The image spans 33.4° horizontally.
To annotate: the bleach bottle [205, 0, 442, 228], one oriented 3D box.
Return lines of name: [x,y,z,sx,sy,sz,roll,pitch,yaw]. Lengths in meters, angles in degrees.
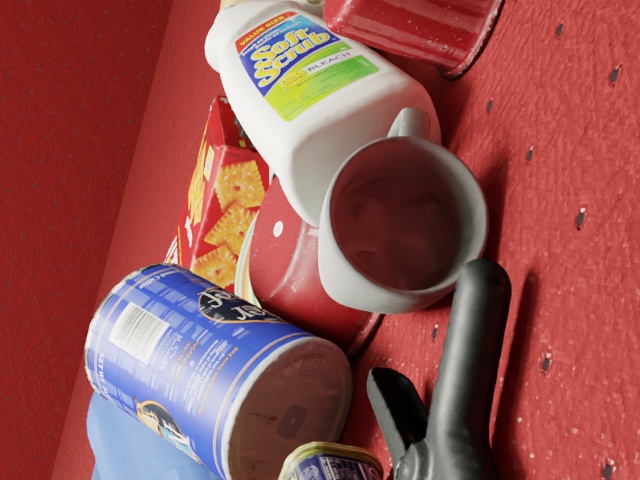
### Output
bleach bottle: [-0.023,-0.103,0.699,0.251,0.102,0.068,47,164,53]

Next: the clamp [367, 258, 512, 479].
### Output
clamp: [0.057,0.094,0.466,0.171,0.039,0.120,-96,20,-44]

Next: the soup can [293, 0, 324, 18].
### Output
soup can: [0.003,-0.192,0.786,0.068,0.068,0.102,-112,6,-66]

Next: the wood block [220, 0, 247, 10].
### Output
wood block: [-0.021,-0.285,0.997,0.206,0.090,0.091,133,147,-60]

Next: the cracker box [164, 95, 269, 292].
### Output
cracker box: [-0.101,-0.019,1.065,0.164,0.072,0.214,-107,35,-64]

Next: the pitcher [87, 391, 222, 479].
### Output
pitcher: [-0.087,0.165,0.771,0.243,0.144,0.149,-139,53,-69]

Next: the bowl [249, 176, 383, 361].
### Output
bowl: [-0.005,0.001,0.702,0.162,0.055,0.162,-46,37,50]

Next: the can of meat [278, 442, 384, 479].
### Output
can of meat: [0.006,0.170,0.544,0.084,0.057,0.102,-118,44,-65]

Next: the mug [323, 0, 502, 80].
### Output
mug: [0.055,-0.161,0.620,0.093,0.081,0.117,-166,90,-75]

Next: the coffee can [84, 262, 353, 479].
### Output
coffee can: [-0.064,0.084,0.665,0.141,0.102,0.103,24,101,39]
